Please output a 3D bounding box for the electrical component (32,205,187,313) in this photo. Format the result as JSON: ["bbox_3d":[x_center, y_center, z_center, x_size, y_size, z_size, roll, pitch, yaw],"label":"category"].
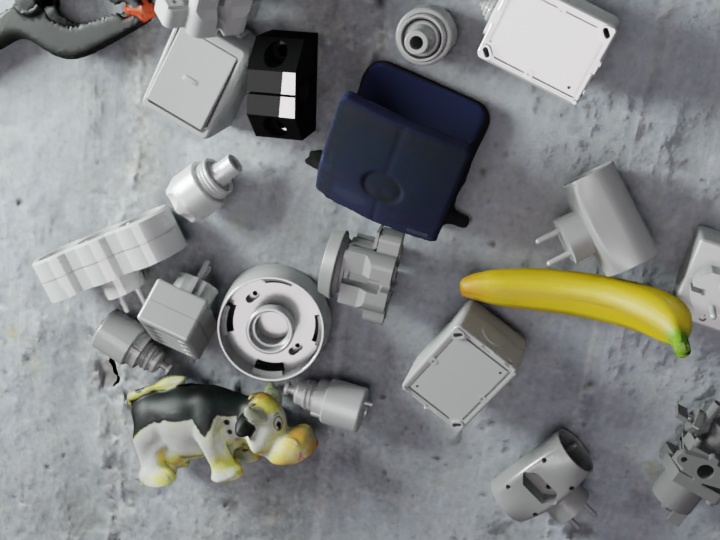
[{"bbox_3d":[-0.209,0.002,0.930,0.138,0.052,0.073,-20,103,20],"label":"electrical component"}]

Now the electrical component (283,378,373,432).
[{"bbox_3d":[-0.027,0.113,0.930,0.078,0.040,0.040,16,112,9],"label":"electrical component"}]

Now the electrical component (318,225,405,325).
[{"bbox_3d":[0.000,0.000,0.873,0.057,0.058,0.078,15,112,6],"label":"electrical component"}]

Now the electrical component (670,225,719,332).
[{"bbox_3d":[0.264,0.013,0.799,0.047,0.076,0.065,19,113,7],"label":"electrical component"}]

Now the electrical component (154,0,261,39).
[{"bbox_3d":[-0.109,-0.212,0.796,0.058,0.078,0.057,60,146,25],"label":"electrical component"}]

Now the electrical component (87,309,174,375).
[{"bbox_3d":[-0.202,0.068,0.958,0.078,0.040,0.040,33,114,1],"label":"electrical component"}]

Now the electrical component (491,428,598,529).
[{"bbox_3d":[0.165,0.185,0.904,0.079,0.043,0.077,45,113,-5],"label":"electrical component"}]

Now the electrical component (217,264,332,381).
[{"bbox_3d":[-0.074,0.045,0.918,0.099,0.064,0.099,1,101,3],"label":"electrical component"}]

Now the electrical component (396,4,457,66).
[{"bbox_3d":[0.047,-0.172,0.796,0.043,0.062,0.043,5,111,13],"label":"electrical component"}]

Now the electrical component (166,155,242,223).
[{"bbox_3d":[-0.125,-0.071,0.887,0.062,0.043,0.043,-34,98,21],"label":"electrical component"}]

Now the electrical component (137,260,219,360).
[{"bbox_3d":[-0.145,0.027,0.916,0.047,0.083,0.075,24,75,5],"label":"electrical component"}]

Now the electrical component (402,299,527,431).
[{"bbox_3d":[0.083,0.080,0.882,0.062,0.061,0.096,38,122,-1],"label":"electrical component"}]

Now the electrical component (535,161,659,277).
[{"bbox_3d":[0.173,-0.030,0.813,0.079,0.043,0.077,-27,92,2],"label":"electrical component"}]

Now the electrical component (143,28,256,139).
[{"bbox_3d":[-0.120,-0.160,0.844,0.062,0.061,0.096,31,114,2],"label":"electrical component"}]

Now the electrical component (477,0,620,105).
[{"bbox_3d":[0.131,-0.171,0.775,0.096,0.061,0.061,28,116,4],"label":"electrical component"}]
